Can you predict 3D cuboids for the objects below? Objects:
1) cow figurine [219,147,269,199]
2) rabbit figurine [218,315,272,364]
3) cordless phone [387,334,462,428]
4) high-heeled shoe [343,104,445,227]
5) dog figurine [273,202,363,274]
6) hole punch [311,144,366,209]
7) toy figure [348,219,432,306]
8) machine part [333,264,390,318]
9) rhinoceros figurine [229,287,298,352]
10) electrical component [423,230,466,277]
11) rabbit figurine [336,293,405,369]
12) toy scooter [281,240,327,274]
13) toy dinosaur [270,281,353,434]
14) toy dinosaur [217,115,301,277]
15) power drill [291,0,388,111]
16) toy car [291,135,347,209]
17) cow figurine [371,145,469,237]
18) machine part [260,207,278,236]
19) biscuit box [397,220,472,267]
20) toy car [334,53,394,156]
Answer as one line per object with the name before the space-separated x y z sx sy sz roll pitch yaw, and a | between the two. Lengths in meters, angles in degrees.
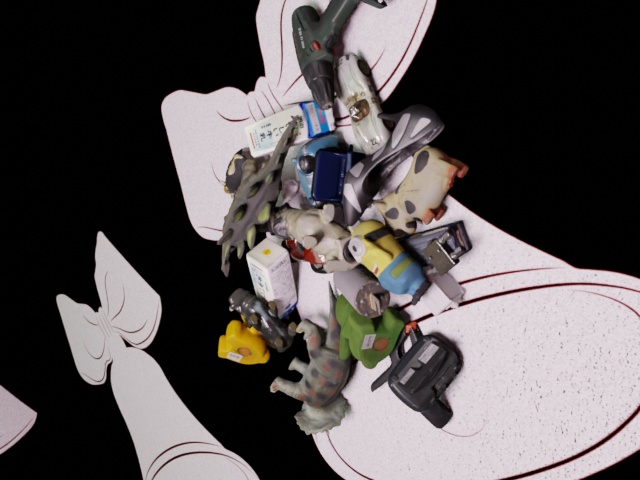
cow figurine | -0.199 -0.154 1.318 0.068 0.098 0.167 46 130 12
rabbit figurine | -0.171 0.228 1.401 0.162 0.173 0.121 14 130 -9
cordless phone | 0.239 0.296 1.092 0.184 0.146 0.089 48 169 -27
high-heeled shoe | 0.132 -0.124 0.970 0.145 0.086 0.248 26 106 39
dog figurine | -0.001 -0.007 1.136 0.172 0.121 0.191 49 166 -22
hole punch | 0.055 -0.124 1.075 0.092 0.116 0.142 10 99 44
toy figure | 0.132 0.039 1.013 0.180 0.089 0.082 41 135 12
machine part | 0.082 0.096 1.107 0.243 0.079 0.079 -135 37 -73
rhinoceros figurine | -0.137 0.187 1.296 0.190 0.073 0.112 42 159 3
electrical component | 0.218 0.027 0.972 0.063 0.021 0.094 53 133 13
rabbit figurine | 0.093 0.187 1.176 0.170 0.121 0.158 -130 37 -53
toy scooter | -0.026 -0.002 1.232 0.184 0.075 0.135 15 114 43
toy dinosaur | 0.012 0.309 1.284 0.192 0.131 0.404 30 120 16
toy dinosaur | -0.141 -0.089 1.185 0.105 0.199 0.470 19 120 -12
power drill | 0.032 -0.389 1.014 0.207 0.086 0.232 -47 52 42
toy car | -0.003 -0.145 1.149 0.103 0.109 0.161 25 135 52
cow figurine | 0.176 -0.086 1.010 0.127 0.085 0.194 42 125 26
machine part | -0.141 -0.044 1.346 0.139 0.039 0.084 -9 107 42
biscuit box | 0.190 0.019 1.052 0.203 0.059 0.062 -18 94 44
toy car | 0.081 -0.265 1.052 0.073 0.056 0.201 -26 87 44
